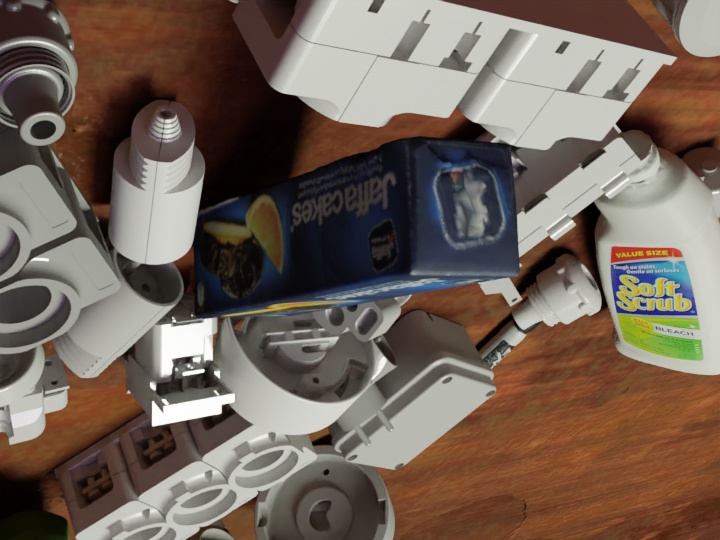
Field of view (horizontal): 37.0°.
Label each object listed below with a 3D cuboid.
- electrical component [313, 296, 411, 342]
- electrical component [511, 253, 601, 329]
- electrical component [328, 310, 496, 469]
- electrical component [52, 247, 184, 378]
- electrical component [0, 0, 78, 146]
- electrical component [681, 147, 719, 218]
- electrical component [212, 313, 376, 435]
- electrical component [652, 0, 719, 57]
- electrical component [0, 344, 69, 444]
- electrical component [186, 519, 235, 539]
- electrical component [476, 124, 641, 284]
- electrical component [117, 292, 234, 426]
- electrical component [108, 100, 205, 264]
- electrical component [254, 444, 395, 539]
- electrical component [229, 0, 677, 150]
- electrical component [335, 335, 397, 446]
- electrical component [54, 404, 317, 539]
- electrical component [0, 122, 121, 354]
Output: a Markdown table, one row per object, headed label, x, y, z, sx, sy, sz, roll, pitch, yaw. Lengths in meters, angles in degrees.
| label | x | y | z | sx | sy | sz | roll | pitch | yaw |
| --- | --- | --- | --- | --- | --- | --- | --- | --- | --- |
| electrical component | 0.000 | 0.000 | 0.630 | 0.057 | 0.078 | 0.058 | -21 | 154 | -51 |
| electrical component | 0.141 | 0.021 | 0.785 | 0.062 | 0.048 | 0.048 | -33 | 147 | 20 |
| electrical component | 0.033 | 0.090 | 0.788 | 0.113 | 0.057 | 0.078 | -42 | 144 | 20 |
| electrical component | -0.136 | 0.024 | 0.574 | 0.081 | 0.043 | 0.043 | -40 | 146 | 29 |
| electrical component | -0.135 | -0.077 | 0.433 | 0.048 | 0.062 | 0.048 | -19 | 146 | -13 |
| electrical component | 0.241 | -0.052 | 0.760 | 0.040 | 0.040 | 0.078 | -23 | 147 | -8 |
| electrical component | -0.039 | 0.046 | 0.640 | 0.099 | 0.099 | 0.064 | -7 | 148 | -29 |
| electrical component | 0.194 | -0.158 | 0.571 | 0.080 | 0.051 | 0.080 | -19 | 146 | -13 |
| electrical component | -0.198 | 0.058 | 0.577 | 0.078 | 0.058 | 0.057 | -13 | 147 | -22 |
| electrical component | -0.135 | 0.231 | 0.839 | 0.079 | 0.077 | 0.044 | 13 | 129 | -46 |
| electrical component | 0.097 | -0.052 | 0.635 | 0.121 | 0.063 | 0.079 | -38 | 146 | 15 |
| electrical component | -0.107 | 0.048 | 0.615 | 0.042 | 0.081 | 0.063 | -9 | 114 | -30 |
| electrical component | -0.098 | -0.045 | 0.520 | 0.043 | 0.043 | 0.081 | -10 | 143 | -25 |
| electrical component | -0.024 | 0.199 | 0.853 | 0.108 | 0.108 | 0.060 | -28 | 153 | 0 |
| electrical component | 0.031 | -0.115 | 0.462 | 0.186 | 0.105 | 0.060 | 2 | 137 | -38 |
| electrical component | -0.008 | 0.083 | 0.733 | 0.077 | 0.079 | 0.044 | -34 | -176 | 9 |
| electrical component | -0.116 | 0.136 | 0.737 | 0.150 | 0.061 | 0.089 | -32 | 147 | 6 |
| electrical component | -0.217 | 0.006 | 0.488 | 0.186 | 0.060 | 0.105 | -25 | 147 | -5 |
